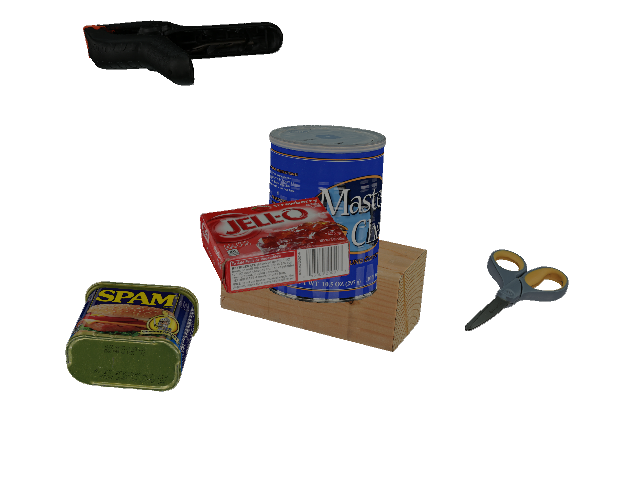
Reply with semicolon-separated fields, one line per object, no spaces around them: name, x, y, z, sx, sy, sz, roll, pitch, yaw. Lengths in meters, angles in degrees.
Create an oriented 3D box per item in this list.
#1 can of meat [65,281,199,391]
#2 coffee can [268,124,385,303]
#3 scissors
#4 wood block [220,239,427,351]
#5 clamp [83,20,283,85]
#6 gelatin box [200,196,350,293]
can of meat;-0.161;0.082;0.918;0.102;0.057;0.084;4;29;2
coffee can;0.004;-0.026;0.957;0.103;0.140;0.103;2;15;-1
scissors;0.179;0.047;1.091;0.201;0.016;0.096;-11;37;-43
wood block;0.002;0.043;1.174;0.206;0.091;0.090;13;25;21
clamp;-0.117;-0.157;0.856;0.172;0.039;0.120;20;28;41
gelatin box;-0.032;0.001;0.735;0.089;0.030;0.073;-8;28;-15
